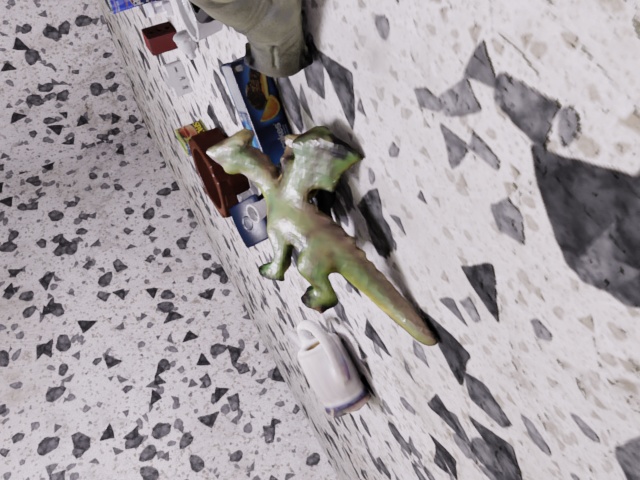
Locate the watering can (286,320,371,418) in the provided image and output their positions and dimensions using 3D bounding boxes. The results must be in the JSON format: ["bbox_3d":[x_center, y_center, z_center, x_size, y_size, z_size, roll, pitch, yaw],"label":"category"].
[{"bbox_3d":[0.007,0.287,1.189,0.225,0.105,0.344,62,163,4],"label":"watering can"}]

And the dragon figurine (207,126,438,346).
[{"bbox_3d":[0.002,-0.036,0.709,0.413,0.124,0.237,27,136,26],"label":"dragon figurine"}]
